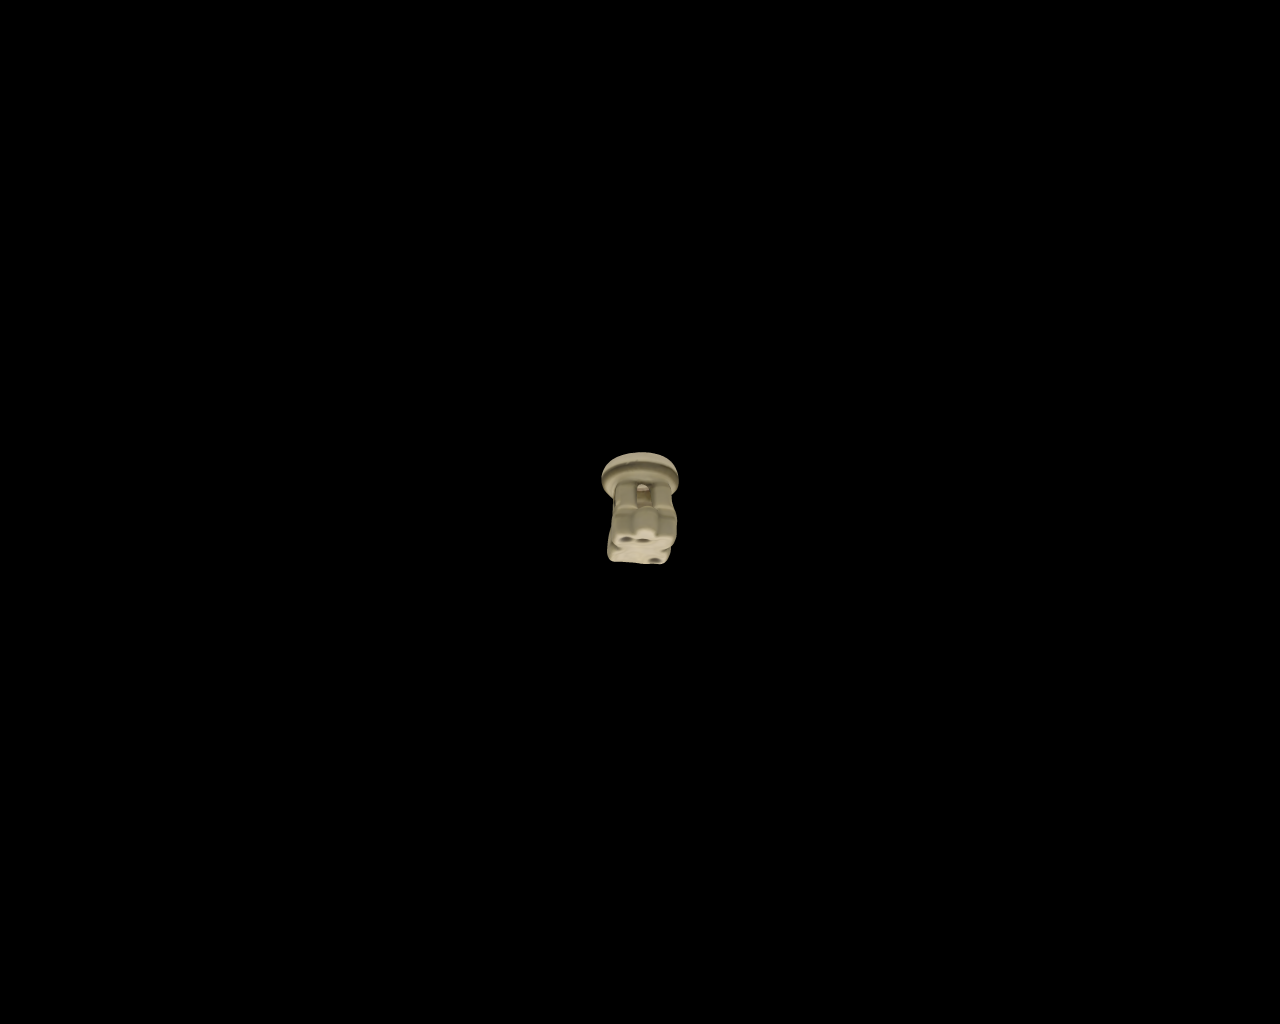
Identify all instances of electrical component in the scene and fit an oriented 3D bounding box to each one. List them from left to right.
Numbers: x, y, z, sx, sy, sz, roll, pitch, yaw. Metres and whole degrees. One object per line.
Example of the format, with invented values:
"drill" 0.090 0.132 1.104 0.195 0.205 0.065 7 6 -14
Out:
"electrical component" 0.001 -0.003 0.650 0.048 0.055 0.066 3 -26 -7
